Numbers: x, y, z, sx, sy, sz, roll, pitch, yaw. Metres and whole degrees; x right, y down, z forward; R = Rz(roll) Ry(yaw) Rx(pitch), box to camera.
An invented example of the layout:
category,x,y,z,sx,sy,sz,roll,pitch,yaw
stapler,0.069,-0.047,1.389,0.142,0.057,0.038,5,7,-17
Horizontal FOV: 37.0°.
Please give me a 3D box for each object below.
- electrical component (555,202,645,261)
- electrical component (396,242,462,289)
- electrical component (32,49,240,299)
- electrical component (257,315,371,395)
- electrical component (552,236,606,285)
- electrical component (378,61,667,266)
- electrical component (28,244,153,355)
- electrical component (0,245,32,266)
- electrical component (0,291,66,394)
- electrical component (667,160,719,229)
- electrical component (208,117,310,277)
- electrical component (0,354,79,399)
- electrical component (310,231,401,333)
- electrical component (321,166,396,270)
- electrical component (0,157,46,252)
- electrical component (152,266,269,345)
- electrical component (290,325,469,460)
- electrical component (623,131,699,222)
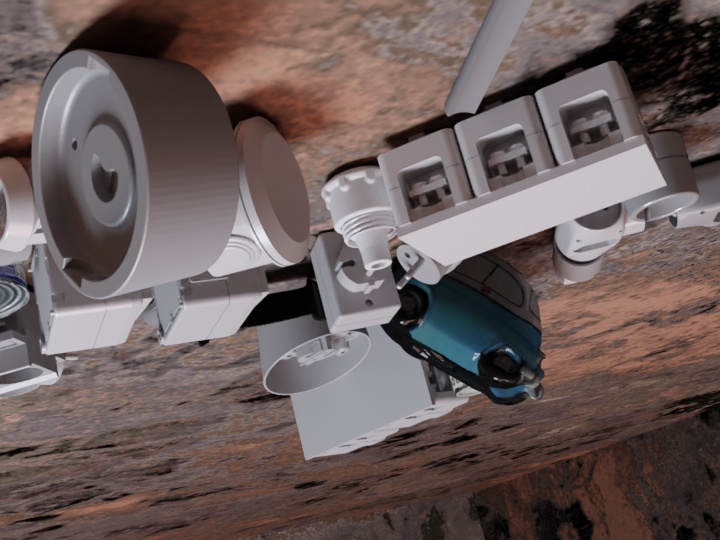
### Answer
category,x,y,z,sx,sy,sz,roll,pitch,yaw
electrical component,0.194,-0.043,0.829,0.079,0.043,0.077,-14,163,-1
electrical component,0.052,-0.017,0.756,0.079,0.043,0.077,-48,178,-27
electrical component,-0.097,-0.044,0.484,0.060,0.108,0.108,-8,163,-40
electrical component,-0.041,0.063,0.935,0.099,0.064,0.099,-13,163,-4
electrical component,0.186,-0.013,0.918,0.043,0.043,0.081,-16,163,4
electrical component,0.098,-0.064,0.652,0.150,0.061,0.089,-20,162,18
electrical component,-0.169,0.011,0.667,0.061,0.061,0.096,-7,162,-23
electrical component,-0.207,-0.018,0.583,0.046,0.040,0.040,-7,162,-42
electrical component,-0.272,0.055,0.718,0.121,0.063,0.078,-16,163,5
electrical component,0.279,-0.058,0.853,0.077,0.043,0.079,-16,163,4
electrical component,-0.062,-0.038,0.575,0.051,0.080,0.080,-14,164,17
electrical component,-0.252,0.069,0.813,0.077,0.044,0.079,-27,160,35
electrical component,0.000,0.000,0.765,0.047,0.065,0.076,-10,162,-16
electrical component,0.004,-0.031,0.676,0.048,0.062,0.048,-13,163,-4
electrical component,-0.165,-0.035,0.555,0.055,0.048,0.066,-9,164,-43
electrical component,-0.099,0.003,0.701,0.061,0.061,0.096,-7,161,-23
electrical component,0.014,0.106,1.046,0.060,0.105,0.186,2,157,-43
electrical component,0.210,-0.065,0.765,0.055,0.047,0.055,-13,163,-4
